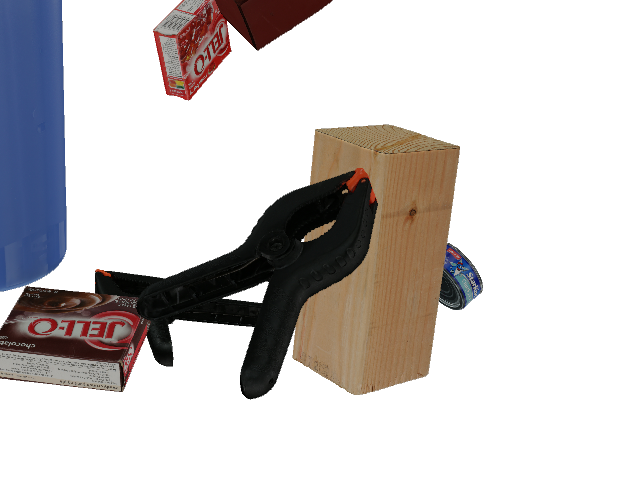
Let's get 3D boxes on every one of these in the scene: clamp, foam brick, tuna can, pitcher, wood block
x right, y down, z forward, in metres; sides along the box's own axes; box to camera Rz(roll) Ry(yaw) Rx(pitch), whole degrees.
[{"bbox_3d":[-0.021,0.023,0.670,0.120,0.171,0.039,43,-15,36],"label":"clamp"},{"bbox_3d":[-0.034,-0.186,0.765,0.078,0.053,0.051,-36,-32,-9],"label":"foam brick"},{"bbox_3d":[0.153,0.042,1.290,0.033,0.086,0.086,-40,15,-19],"label":"tuna can"},{"bbox_3d":[-0.231,-0.089,0.672,0.149,0.243,0.145,-4,26,-11],"label":"pitcher"},{"bbox_3d":[0.045,0.013,0.907,0.090,0.206,0.090,-9,23,-40],"label":"wood block"},{"bbox_3d":[-0.171,0.074,1.115,0.210,0.036,0.164,16,20,29],"label":"clamp"}]

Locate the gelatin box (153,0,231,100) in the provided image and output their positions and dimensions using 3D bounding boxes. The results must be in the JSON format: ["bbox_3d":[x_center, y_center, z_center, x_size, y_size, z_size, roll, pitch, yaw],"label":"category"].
[{"bbox_3d":[-0.119,-0.189,1.011,0.030,0.073,0.089,15,47,20],"label":"gelatin box"}]

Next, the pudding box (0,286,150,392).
[{"bbox_3d":[-0.209,0.082,0.900,0.113,0.039,0.090,4,31,5],"label":"pudding box"}]
